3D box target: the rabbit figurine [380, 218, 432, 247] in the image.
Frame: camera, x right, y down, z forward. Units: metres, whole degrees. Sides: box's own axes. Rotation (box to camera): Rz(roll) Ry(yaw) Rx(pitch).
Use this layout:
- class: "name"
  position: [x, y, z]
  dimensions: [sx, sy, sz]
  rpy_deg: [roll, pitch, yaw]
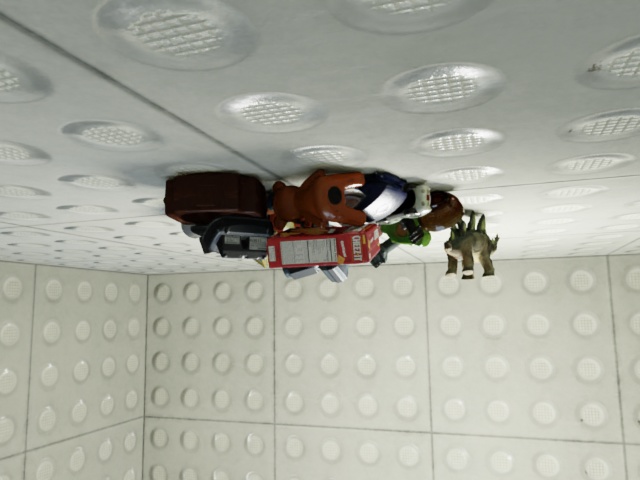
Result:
- class: "rabbit figurine"
  position: [0.255, -0.038, 1.488]
  dimensions: [0.159, 0.121, 0.170]
  rpy_deg: [-16, 179, 38]

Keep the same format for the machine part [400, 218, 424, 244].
- class: "machine part"
  position: [0.218, -0.045, 1.330]
  dimensions: [0.039, 0.084, 0.139]
  rpy_deg: [-21, -146, 1]

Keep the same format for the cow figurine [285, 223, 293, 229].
- class: "cow figurine"
  position: [-0.086, -0.043, 1.571]
  dimensions: [0.167, 0.068, 0.098]
  rpy_deg: [7, 175, -29]

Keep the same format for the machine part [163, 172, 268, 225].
- class: "machine part"
  position: [-0.223, -0.086, 1.174]
  dimensions: [0.201, 0.087, 0.201]
  rpy_deg: [-2, 171, 4]

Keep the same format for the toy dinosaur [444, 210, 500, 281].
- class: "toy dinosaur"
  position: [0.462, 0.019, 1.608]
  dimensions: [0.105, 0.198, 0.471]
  rpy_deg: [-7, 170, 33]

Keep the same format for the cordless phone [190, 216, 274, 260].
- class: "cordless phone"
  position: [-0.202, -0.010, 1.202]
  dimensions: [0.146, 0.088, 0.184]
  rpy_deg: [3, -177, -34]

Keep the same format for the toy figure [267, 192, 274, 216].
- class: "toy figure"
  position: [-0.132, -0.083, 1.301]
  dimensions: [0.057, 0.064, 0.154]
  rpy_deg: [46, 146, -20]

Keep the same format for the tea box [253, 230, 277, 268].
- class: "tea box"
  position: [-0.180, -0.018, 1.310]
  dimensions: [0.170, 0.068, 0.098]
  rpy_deg: [35, 157, 22]

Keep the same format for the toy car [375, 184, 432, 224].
- class: "toy car"
  position: [0.189, -0.083, 1.275]
  dimensions: [0.056, 0.073, 0.202]
  rpy_deg: [4, 171, -28]

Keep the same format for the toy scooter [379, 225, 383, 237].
- class: "toy scooter"
  position: [0.135, -0.031, 1.667]
  dimensions: [0.135, 0.075, 0.184]
  rpy_deg: [-22, -171, -18]

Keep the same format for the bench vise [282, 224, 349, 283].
- class: "bench vise"
  position: [0.003, 0.001, 1.402]
  dimensions: [0.224, 0.241, 0.128]
  rpy_deg: [-26, 135, 28]

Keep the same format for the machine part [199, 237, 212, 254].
- class: "machine part"
  position: [-0.264, -0.017, 1.561]
  dimensions: [0.179, 0.056, 0.179]
  rpy_deg: [-20, -168, 4]

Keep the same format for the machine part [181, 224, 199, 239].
- class: "machine part"
  position: [-0.318, -0.052, 1.449]
  dimensions: [0.079, 0.079, 0.243]
  rpy_deg: [3, 171, -27]

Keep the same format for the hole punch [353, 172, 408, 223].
- class: "hole punch"
  position: [0.122, -0.092, 1.167]
  dimensions: [0.116, 0.092, 0.142]
  rpy_deg: [-11, 165, 34]

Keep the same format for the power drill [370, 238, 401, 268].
- class: "power drill"
  position: [0.237, 0.003, 1.651]
  dimensions: [0.207, 0.086, 0.232]
  rpy_deg: [-27, 173, -19]

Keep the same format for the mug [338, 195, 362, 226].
- class: "mug"
  position: [0.084, -0.068, 1.369]
  dimensions: [0.110, 0.080, 0.107]
  rpy_deg: [-8, 176, 30]

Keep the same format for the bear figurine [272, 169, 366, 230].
- class: "bear figurine"
  position: [-0.012, -0.078, 1.135]
  dimensions: [0.132, 0.120, 0.196]
  rpy_deg: [0, 175, -35]
